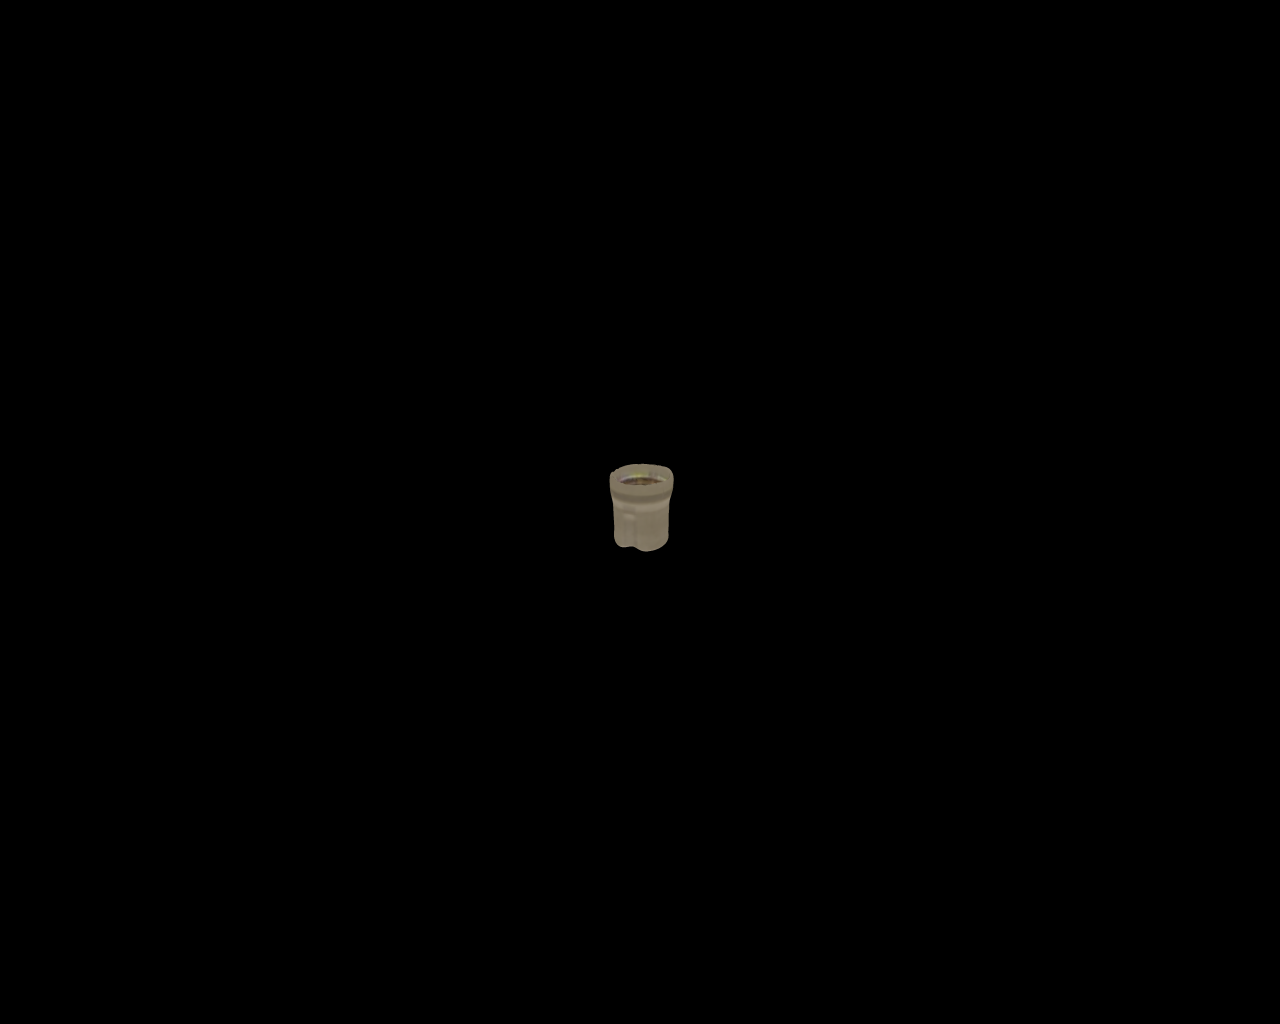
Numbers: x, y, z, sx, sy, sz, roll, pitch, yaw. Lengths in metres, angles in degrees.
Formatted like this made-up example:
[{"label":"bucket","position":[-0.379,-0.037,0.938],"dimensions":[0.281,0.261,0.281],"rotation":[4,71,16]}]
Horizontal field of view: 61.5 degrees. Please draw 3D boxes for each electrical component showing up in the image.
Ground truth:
[{"label":"electrical component","position":[0.001,-0.003,0.650],"dimensions":[0.040,0.046,0.040],"rotation":[0,22,0]}]
